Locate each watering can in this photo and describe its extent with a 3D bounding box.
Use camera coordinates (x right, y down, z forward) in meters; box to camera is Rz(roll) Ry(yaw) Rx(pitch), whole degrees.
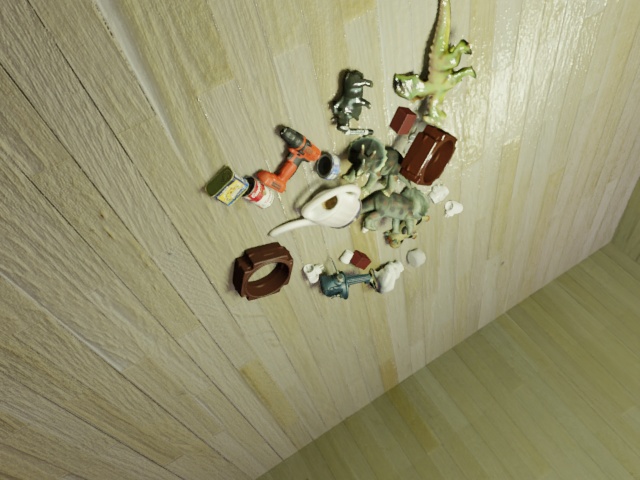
[{"bbox_3d":[0.005,-0.090,1.788,0.344,0.106,0.223,-31,156,23],"label":"watering can"}]

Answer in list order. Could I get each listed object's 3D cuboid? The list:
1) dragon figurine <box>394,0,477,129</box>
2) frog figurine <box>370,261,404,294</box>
[{"bbox_3d":[0.346,-0.530,1.619,0.243,0.125,0.402,-31,128,1],"label":"dragon figurine"},{"bbox_3d":[0.310,0.167,2.308,0.160,0.125,0.134,-15,120,-10],"label":"frog figurine"}]
